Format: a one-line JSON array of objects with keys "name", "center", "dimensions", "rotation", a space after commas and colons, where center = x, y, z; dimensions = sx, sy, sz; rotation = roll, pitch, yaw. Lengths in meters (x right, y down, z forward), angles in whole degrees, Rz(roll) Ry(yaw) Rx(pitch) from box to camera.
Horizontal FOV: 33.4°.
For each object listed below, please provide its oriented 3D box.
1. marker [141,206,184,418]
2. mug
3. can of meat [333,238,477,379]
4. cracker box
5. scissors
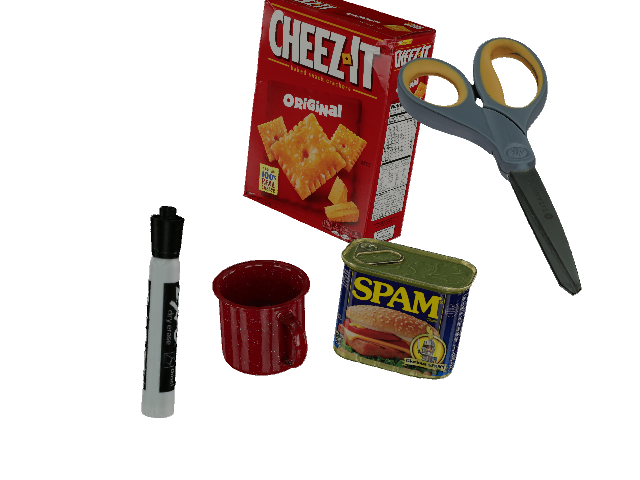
[{"name": "marker", "center": [-0.090, 0.041, 0.607], "dimensions": [0.020, 0.121, 0.020], "rotation": [4, 10, -1]}, {"name": "mug", "center": [-0.049, 0.080, 1.020], "dimensions": [0.093, 0.081, 0.117], "rotation": [-20, 34, -32]}, {"name": "can of meat", "center": [0.063, 0.054, 0.829], "dimensions": [0.102, 0.084, 0.057], "rotation": [14, 25, 14]}, {"name": "cracker box", "center": [0.012, -0.119, 1.041], "dimensions": [0.164, 0.214, 0.071], "rotation": [26, 31, 33]}, {"name": "scissors", "center": [0.086, -0.048, 0.578], "dimensions": [0.096, 0.016, 0.201], "rotation": [2, 45, 6]}]
